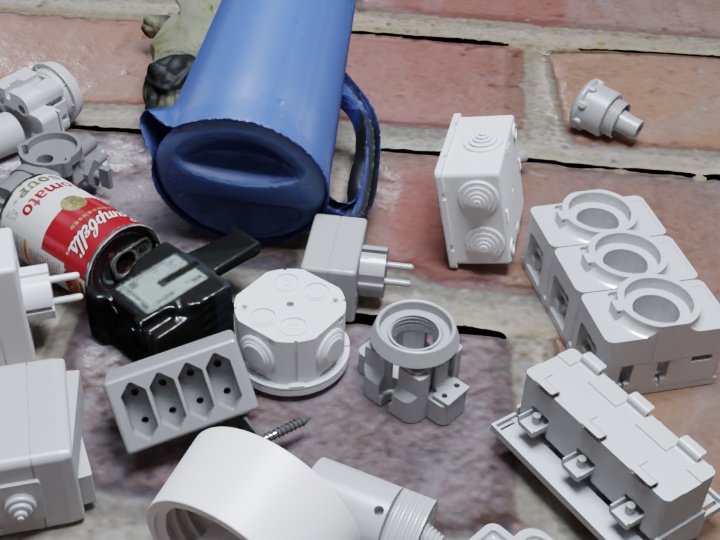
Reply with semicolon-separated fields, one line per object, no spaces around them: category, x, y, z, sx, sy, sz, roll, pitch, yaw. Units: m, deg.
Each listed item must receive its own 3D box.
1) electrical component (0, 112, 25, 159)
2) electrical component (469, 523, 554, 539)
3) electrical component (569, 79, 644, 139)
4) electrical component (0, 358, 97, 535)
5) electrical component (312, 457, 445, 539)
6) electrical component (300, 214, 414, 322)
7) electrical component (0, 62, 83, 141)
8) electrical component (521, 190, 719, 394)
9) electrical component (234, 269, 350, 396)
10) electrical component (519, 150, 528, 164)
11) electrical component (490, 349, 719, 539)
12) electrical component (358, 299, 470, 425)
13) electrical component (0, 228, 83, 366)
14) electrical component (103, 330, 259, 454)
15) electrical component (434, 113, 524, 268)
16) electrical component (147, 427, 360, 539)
electrical component;-0.314;-0.106;0.896;0.044;0.044;0.065;28;41;28
electrical component;0.087;0.177;0.558;0.058;0.057;0.078;-31;50;-34
electrical component;0.222;-0.138;0.960;0.062;0.048;0.048;32;47;22
electrical component;-0.189;0.106;0.627;0.061;0.061;0.096;-8;41;-13
electrical component;0.009;0.140;0.610;0.081;0.043;0.043;18;42;18
electrical component;0.000;0.000;0.777;0.077;0.047;0.065;6;40;5
electrical component;-0.279;-0.145;0.932;0.078;0.058;0.057;26;48;26
electrical component;0.184;0.012;0.760;0.089;0.061;0.150;-7;40;-11
electrical component;-0.047;0.041;0.721;0.080;0.051;0.080;1;39;-1
electrical component;0.115;-0.087;0.899;0.061;0.035;0.035;-22;45;-30
electrical component;0.148;0.107;0.641;0.079;0.063;0.121;-22;45;-26
electrical component;0.035;0.057;0.702;0.078;0.057;0.058;31;47;30
electrical component;-0.224;0.017;0.717;0.076;0.083;0.047;-10;41;-15
electrical component;-0.113;0.072;0.680;0.083;0.047;0.076;-19;9;-8
electrical component;0.094;-0.061;0.818;0.048;0.099;0.099;0;38;17
electrical component;-0.061;0.141;0.559;0.108;0.108;0.060;22;49;22
